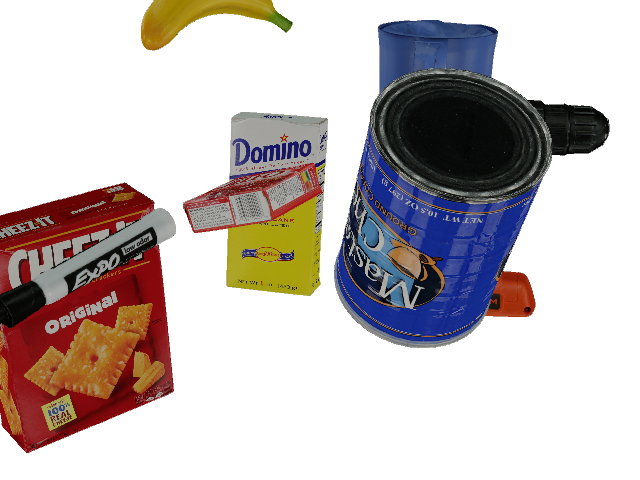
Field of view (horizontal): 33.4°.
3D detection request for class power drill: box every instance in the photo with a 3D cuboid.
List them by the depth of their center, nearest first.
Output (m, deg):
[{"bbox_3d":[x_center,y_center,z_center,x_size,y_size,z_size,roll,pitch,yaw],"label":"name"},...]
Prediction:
[{"bbox_3d":[0.152,-0.030,0.925,0.184,0.188,0.057,2,15,9],"label":"power drill"}]

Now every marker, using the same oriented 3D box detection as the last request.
[{"bbox_3d":[-0.132,0.015,0.598,0.120,0.020,0.020,-33,21,-37],"label":"marker"}]

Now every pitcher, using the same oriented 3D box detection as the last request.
[{"bbox_3d":[0.125,-0.125,1.217,0.149,0.243,0.145,-11,23,-31],"label":"pitcher"}]

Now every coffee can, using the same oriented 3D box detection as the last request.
[{"bbox_3d":[0.068,-0.016,0.636,0.102,0.103,0.140,0,-39,-10],"label":"coffee can"}]

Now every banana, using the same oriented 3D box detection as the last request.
[{"bbox_3d":[-0.106,-0.219,1.005,0.070,0.037,0.197,46,39,19],"label":"banana"}]

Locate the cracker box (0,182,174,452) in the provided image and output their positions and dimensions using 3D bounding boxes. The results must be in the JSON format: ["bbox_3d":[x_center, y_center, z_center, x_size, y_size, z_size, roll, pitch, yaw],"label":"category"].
[{"bbox_3d":[-0.230,0.071,1.009,0.163,0.214,0.072,-19,29,-33],"label":"cracker box"}]

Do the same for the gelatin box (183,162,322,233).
[{"bbox_3d":[-0.055,-0.035,0.869,0.089,0.030,0.073,-8,15,38],"label":"gelatin box"}]

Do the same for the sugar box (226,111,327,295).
[{"bbox_3d":[-0.045,-0.037,1.073,0.093,0.176,0.048,5,16,12],"label":"sugar box"}]
